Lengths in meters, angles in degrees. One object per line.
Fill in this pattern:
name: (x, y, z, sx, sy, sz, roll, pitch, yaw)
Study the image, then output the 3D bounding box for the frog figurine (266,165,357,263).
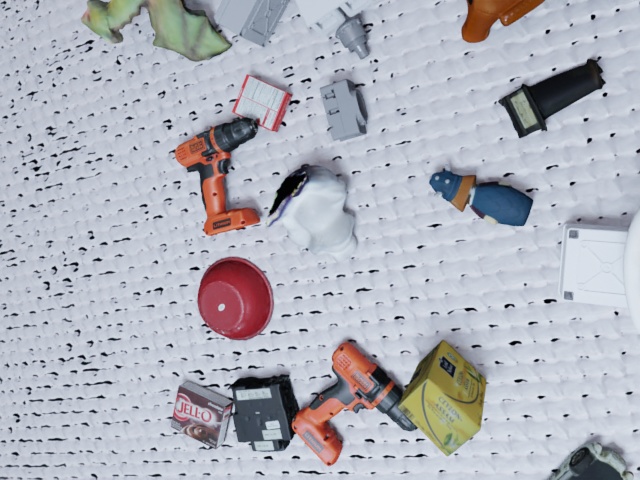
frog figurine: (0.003, -0.044, 0.866, 0.158, 0.124, 0.136, 32, 100, -24)

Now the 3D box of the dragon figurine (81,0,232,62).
dragon figurine: (-0.219, -0.436, 0.890, 0.410, 0.125, 0.237, -10, 121, -2)

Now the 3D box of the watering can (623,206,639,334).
watering can: (0.498, 0.078, 0.657, 0.225, 0.105, 0.344, -22, 105, -6)
